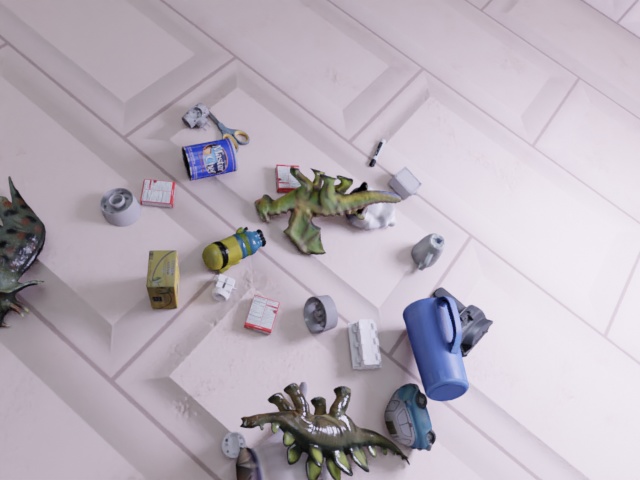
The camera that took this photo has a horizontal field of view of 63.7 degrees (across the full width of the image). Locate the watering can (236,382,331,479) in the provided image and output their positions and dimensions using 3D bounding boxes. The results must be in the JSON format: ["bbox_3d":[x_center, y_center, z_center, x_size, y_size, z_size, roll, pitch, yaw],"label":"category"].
[{"bbox_3d":[-0.087,0.501,1.175,0.224,0.102,0.355,7,52,-28],"label":"watering can"}]

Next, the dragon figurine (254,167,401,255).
[{"bbox_3d":[0.005,-0.074,1.480,0.411,0.123,0.241,18,97,9],"label":"dragon figurine"}]

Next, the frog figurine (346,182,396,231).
[{"bbox_3d":[0.156,-0.092,1.569,0.158,0.121,0.140,23,49,-44],"label":"frog figurine"}]
